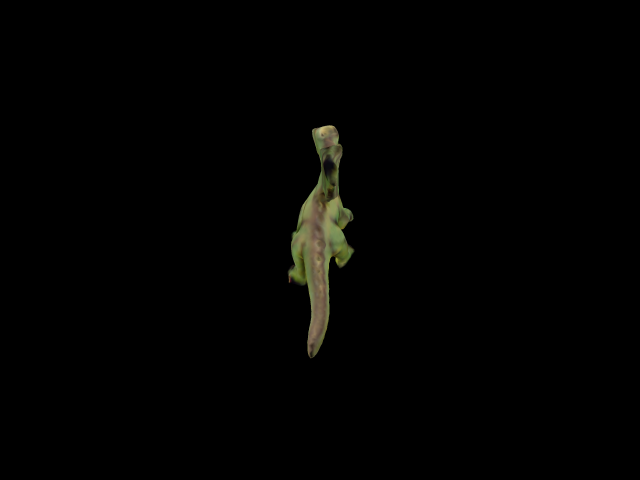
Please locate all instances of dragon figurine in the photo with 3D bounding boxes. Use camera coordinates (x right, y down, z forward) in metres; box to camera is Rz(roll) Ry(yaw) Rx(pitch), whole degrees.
[{"bbox_3d":[0.003,-0.043,0.850,0.122,0.421,0.237,0,-45,0],"label":"dragon figurine"}]
